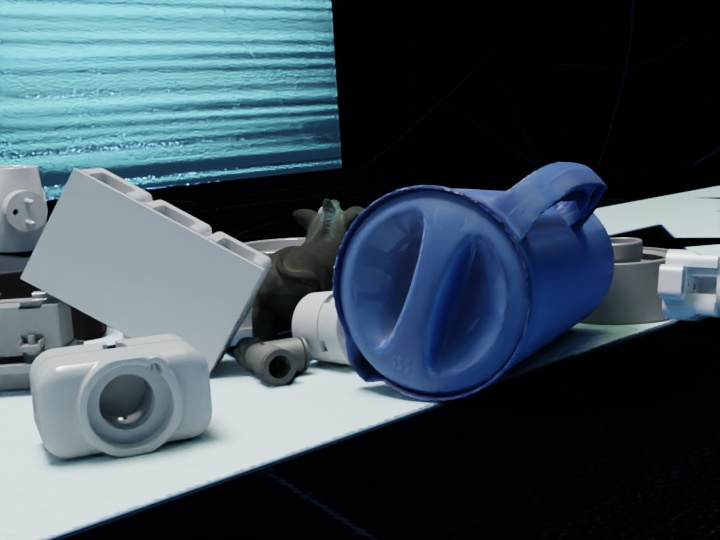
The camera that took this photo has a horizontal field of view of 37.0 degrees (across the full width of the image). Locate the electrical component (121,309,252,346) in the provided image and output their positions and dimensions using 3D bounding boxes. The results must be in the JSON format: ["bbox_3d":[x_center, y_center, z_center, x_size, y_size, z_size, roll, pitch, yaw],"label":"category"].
[{"bbox_3d":[-0.144,0.029,0.900,0.109,0.056,0.109,-5,8,-9],"label":"electrical component"}]

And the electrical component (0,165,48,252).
[{"bbox_3d":[-0.307,-0.055,0.978,0.044,0.077,0.079,-7,10,-30],"label":"electrical component"}]

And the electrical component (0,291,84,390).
[{"bbox_3d":[-0.270,0.052,0.774,0.121,0.063,0.078,-3,8,-1],"label":"electrical component"}]

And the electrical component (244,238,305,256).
[{"bbox_3d":[-0.071,0.006,1.018,0.108,0.060,0.108,-3,8,0],"label":"electrical component"}]

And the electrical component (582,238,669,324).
[{"bbox_3d":[0.217,0.005,0.901,0.108,0.060,0.108,-4,9,1],"label":"electrical component"}]

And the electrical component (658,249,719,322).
[{"bbox_3d":[0.269,0.013,0.826,0.057,0.058,0.078,3,-4,32],"label":"electrical component"}]

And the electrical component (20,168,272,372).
[{"bbox_3d":[-0.151,-0.001,0.781,0.150,0.089,0.061,28,8,0],"label":"electrical component"}]

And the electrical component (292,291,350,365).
[{"bbox_3d":[-0.016,0.041,0.776,0.047,0.055,0.055,-1,8,41],"label":"electrical component"}]

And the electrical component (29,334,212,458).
[{"bbox_3d":[-0.135,0.071,0.612,0.095,0.053,0.059,-7,9,-21],"label":"electrical component"}]
